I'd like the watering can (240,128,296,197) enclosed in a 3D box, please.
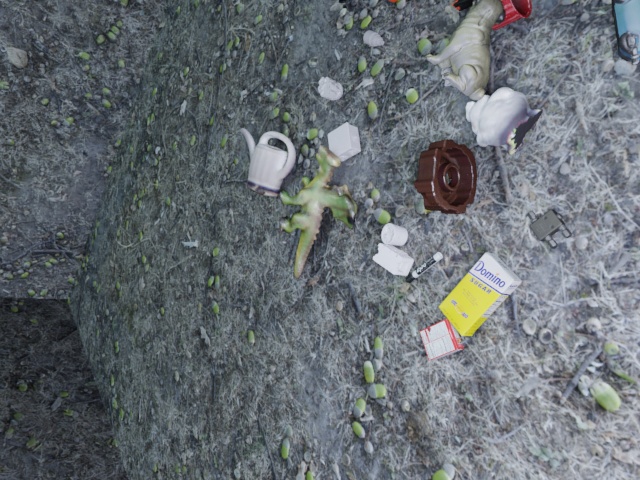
[{"bbox_3d":[-0.203,-0.277,1.813,0.351,0.104,0.223,26,101,47],"label":"watering can"}]

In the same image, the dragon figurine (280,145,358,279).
[{"bbox_3d":[0.005,-0.078,1.551,0.242,0.123,0.409,1,97,42],"label":"dragon figurine"}]

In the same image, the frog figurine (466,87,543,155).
[{"bbox_3d":[0.386,-0.278,1.150,0.162,0.124,0.134,42,133,32],"label":"frog figurine"}]
